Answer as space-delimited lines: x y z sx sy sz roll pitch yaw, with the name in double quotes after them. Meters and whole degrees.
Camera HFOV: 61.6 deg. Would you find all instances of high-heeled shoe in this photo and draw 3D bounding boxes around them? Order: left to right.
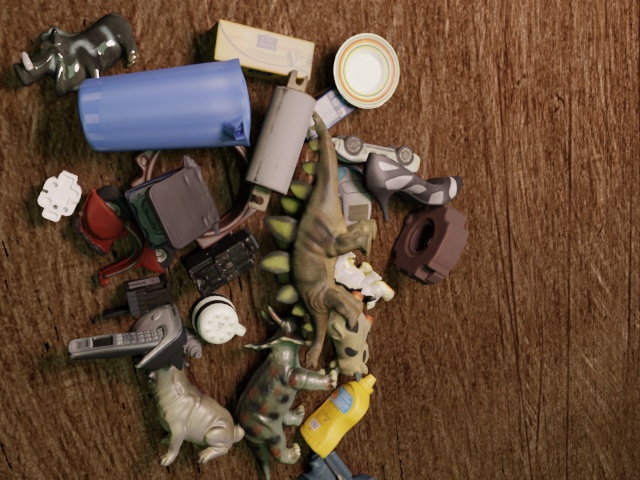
0.183 -0.129 1.041 0.249 0.086 0.145 -26 115 -31 "high-heeled shoe"

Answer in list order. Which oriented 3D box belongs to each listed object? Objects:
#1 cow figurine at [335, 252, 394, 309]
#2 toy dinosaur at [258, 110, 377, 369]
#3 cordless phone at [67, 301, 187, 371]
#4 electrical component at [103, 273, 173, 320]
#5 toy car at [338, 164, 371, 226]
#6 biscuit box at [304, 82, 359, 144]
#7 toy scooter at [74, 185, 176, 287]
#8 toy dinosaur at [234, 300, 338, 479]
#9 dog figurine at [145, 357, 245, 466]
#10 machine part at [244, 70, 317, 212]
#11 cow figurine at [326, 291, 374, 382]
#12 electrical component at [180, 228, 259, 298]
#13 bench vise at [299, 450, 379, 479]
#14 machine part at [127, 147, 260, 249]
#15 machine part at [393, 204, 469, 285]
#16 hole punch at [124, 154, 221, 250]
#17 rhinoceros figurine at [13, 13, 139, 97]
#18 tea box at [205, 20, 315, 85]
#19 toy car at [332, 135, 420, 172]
0.074 0.091 1.104 0.167 0.068 0.098 40 90 -20 "cow figurine"
-0.002 -0.003 0.961 0.199 0.105 0.471 9 92 8 "toy dinosaur"
-0.328 0.165 0.914 0.184 0.147 0.088 0 110 -24 "cordless phone"
-0.323 0.100 0.945 0.119 0.075 0.047 -11 106 -17 "electrical component"
0.052 -0.066 1.045 0.109 0.103 0.161 -4 100 -20 "toy car"
0.032 -0.263 1.017 0.203 0.063 0.059 -38 111 -11 "biscuit box"
-0.350 0.005 0.914 0.135 0.075 0.183 -39 113 -1 "toy scooter"
-0.098 0.312 1.060 0.192 0.131 0.404 23 96 -12 "toy dinosaur"
-0.231 0.297 0.997 0.172 0.121 0.190 -4 100 -24 "dog figurine"
-0.066 -0.165 0.906 0.079 0.079 0.243 18 89 -24 "machine part"
0.059 0.202 1.089 0.194 0.086 0.127 67 38 -47 "cow figurine"
-0.177 0.032 0.966 0.134 0.115 0.058 -33 116 -13 "electrical component"
0.017 0.576 1.142 0.240 0.129 0.223 -39 105 -29 "bench vise"
-0.213 -0.101 0.940 0.201 0.087 0.200 -38 111 -12 "machine part"
0.220 0.004 1.093 0.056 0.179 0.179 26 90 -24 "machine part"
-0.235 -0.051 0.859 0.116 0.092 0.142 -38 113 -43 "hole punch"
-0.377 -0.287 0.842 0.190 0.073 0.112 -33 112 -13 "rhinoceros figurine"
-0.106 -0.320 0.932 0.169 0.098 0.068 7 98 -21 "tea box"
0.102 -0.169 1.058 0.202 0.074 0.056 6 98 -23 "toy car"
